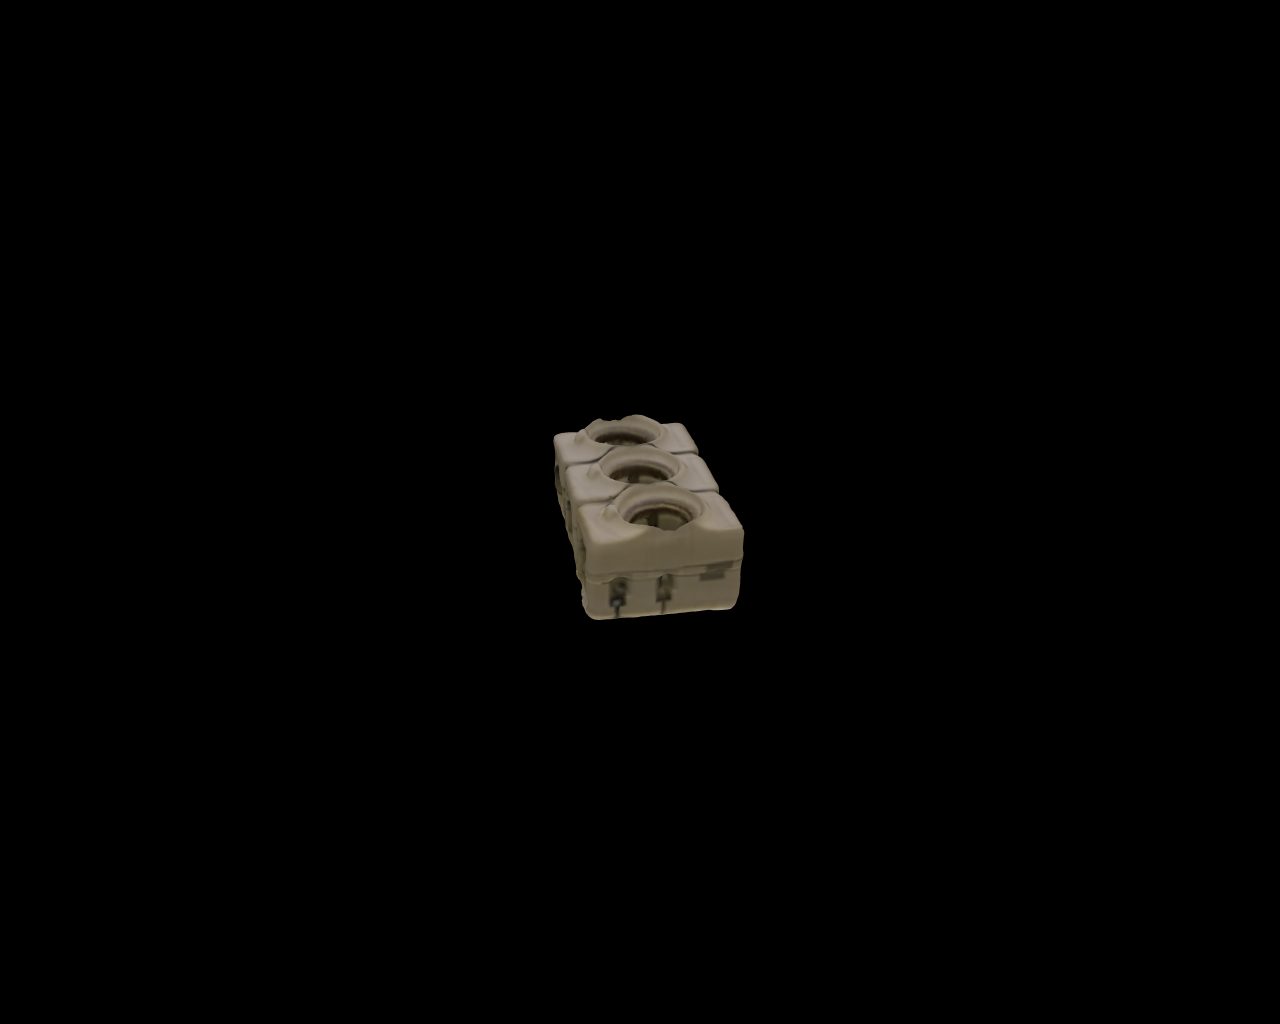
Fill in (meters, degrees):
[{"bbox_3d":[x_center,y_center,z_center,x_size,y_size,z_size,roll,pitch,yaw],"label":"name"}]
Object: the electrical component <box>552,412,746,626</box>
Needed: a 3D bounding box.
[{"bbox_3d":[0.001,-0.003,0.650,0.089,0.061,0.150,-5,29,-10],"label":"electrical component"}]
